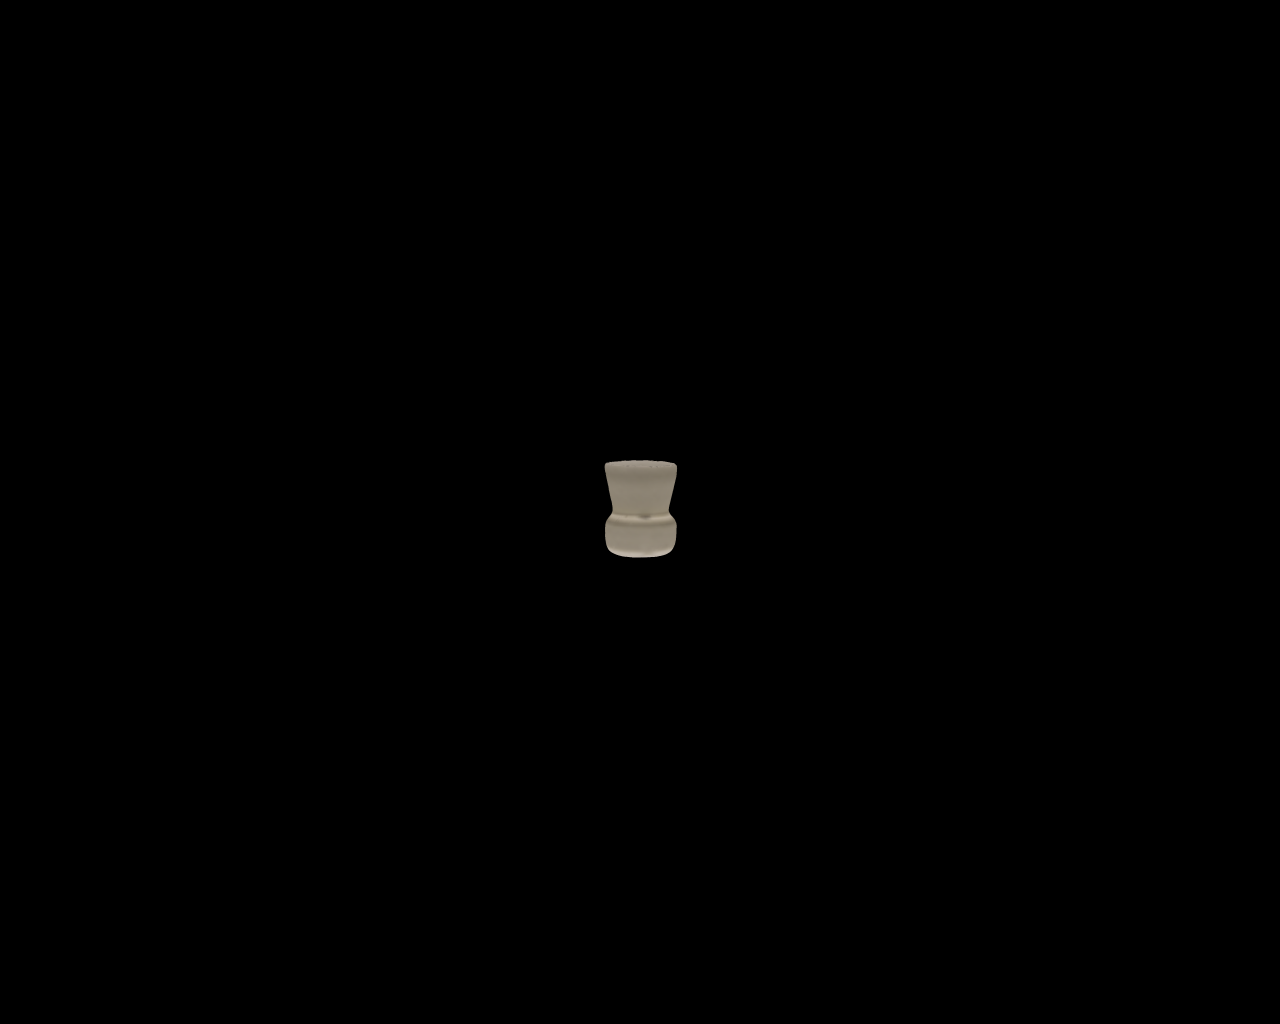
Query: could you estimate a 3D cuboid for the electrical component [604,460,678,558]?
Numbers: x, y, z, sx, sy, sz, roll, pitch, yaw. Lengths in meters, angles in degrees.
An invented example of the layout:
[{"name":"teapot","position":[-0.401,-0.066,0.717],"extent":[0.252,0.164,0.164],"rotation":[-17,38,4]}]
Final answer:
[{"name":"electrical component","position":[0.001,-0.003,0.650],"extent":[0.045,0.055,0.045],"rotation":[0,7,0]}]
